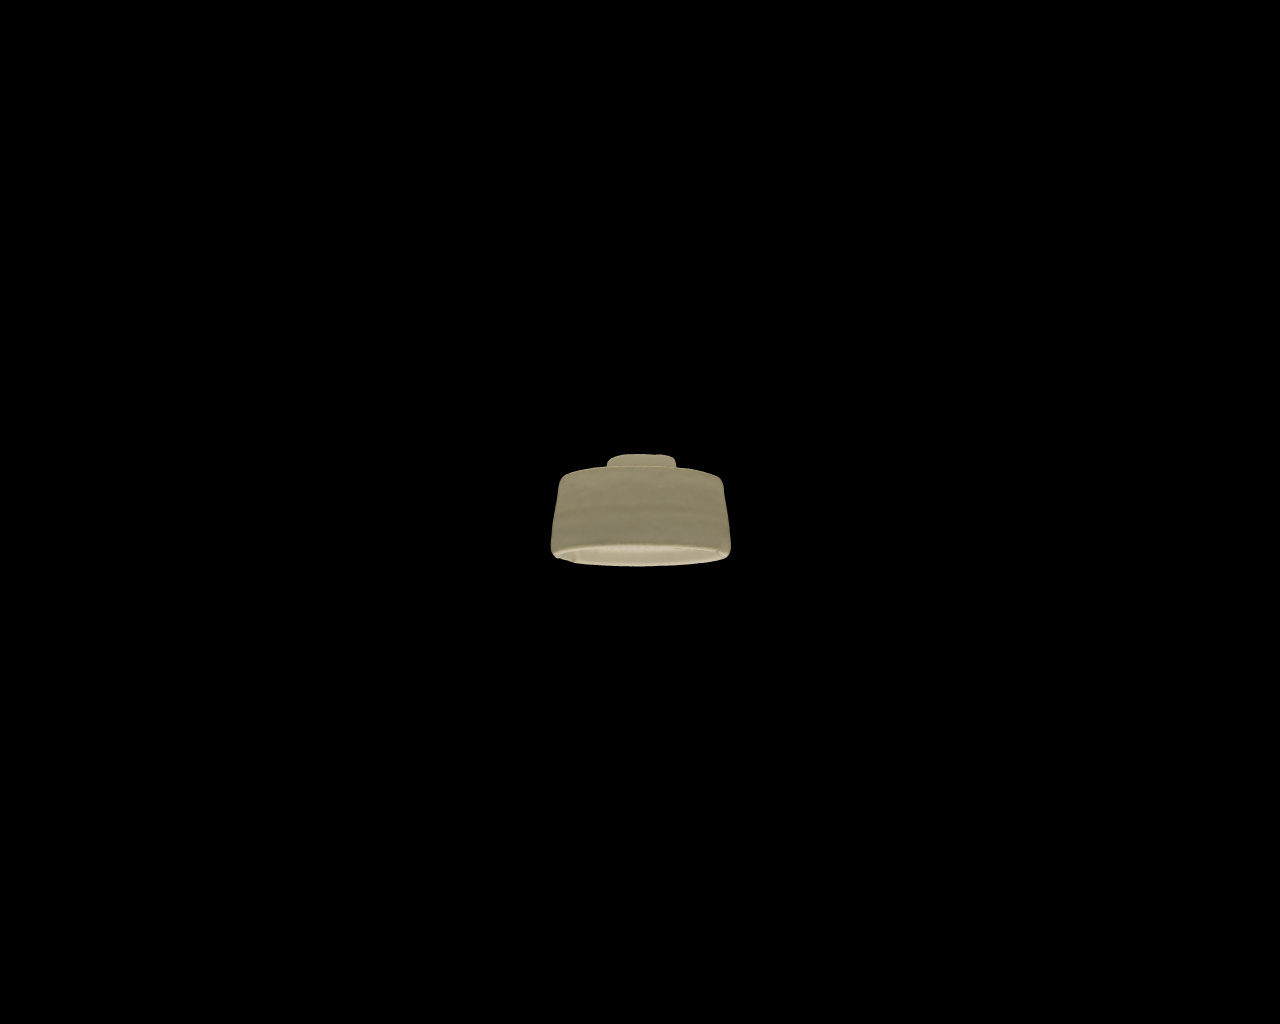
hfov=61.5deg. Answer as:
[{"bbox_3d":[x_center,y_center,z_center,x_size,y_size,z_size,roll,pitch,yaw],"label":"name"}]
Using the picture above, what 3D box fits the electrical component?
[{"bbox_3d":[0.001,-0.003,0.650,0.108,0.060,0.108,0,-9,0],"label":"electrical component"}]
